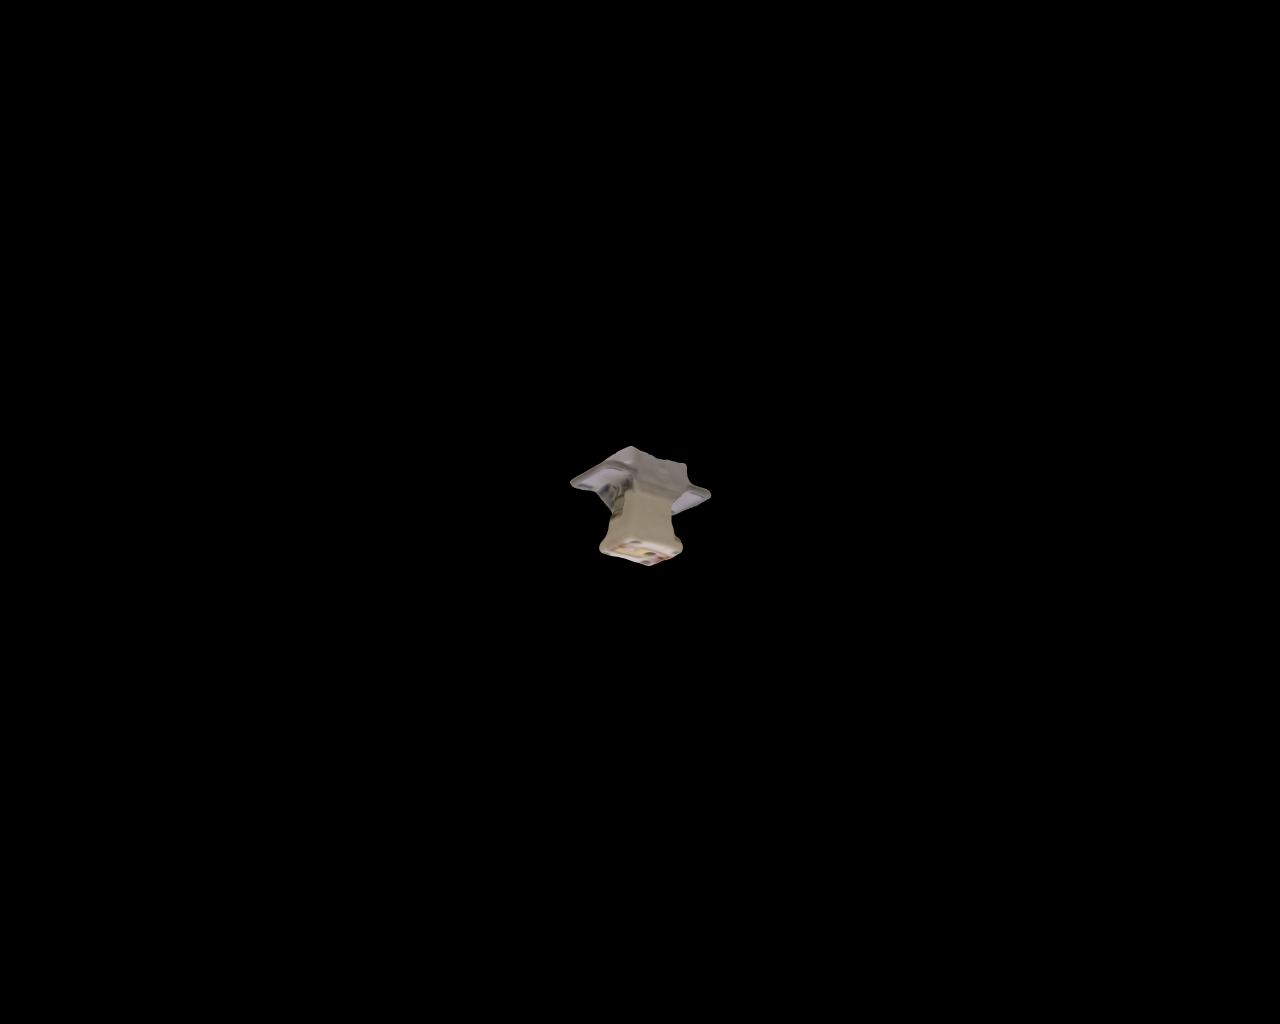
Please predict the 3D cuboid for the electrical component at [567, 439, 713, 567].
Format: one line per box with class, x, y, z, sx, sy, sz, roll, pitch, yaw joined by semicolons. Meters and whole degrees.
electrical component;0.001;-0.003;0.650;0.081;0.064;0.042;16;-27;-34
